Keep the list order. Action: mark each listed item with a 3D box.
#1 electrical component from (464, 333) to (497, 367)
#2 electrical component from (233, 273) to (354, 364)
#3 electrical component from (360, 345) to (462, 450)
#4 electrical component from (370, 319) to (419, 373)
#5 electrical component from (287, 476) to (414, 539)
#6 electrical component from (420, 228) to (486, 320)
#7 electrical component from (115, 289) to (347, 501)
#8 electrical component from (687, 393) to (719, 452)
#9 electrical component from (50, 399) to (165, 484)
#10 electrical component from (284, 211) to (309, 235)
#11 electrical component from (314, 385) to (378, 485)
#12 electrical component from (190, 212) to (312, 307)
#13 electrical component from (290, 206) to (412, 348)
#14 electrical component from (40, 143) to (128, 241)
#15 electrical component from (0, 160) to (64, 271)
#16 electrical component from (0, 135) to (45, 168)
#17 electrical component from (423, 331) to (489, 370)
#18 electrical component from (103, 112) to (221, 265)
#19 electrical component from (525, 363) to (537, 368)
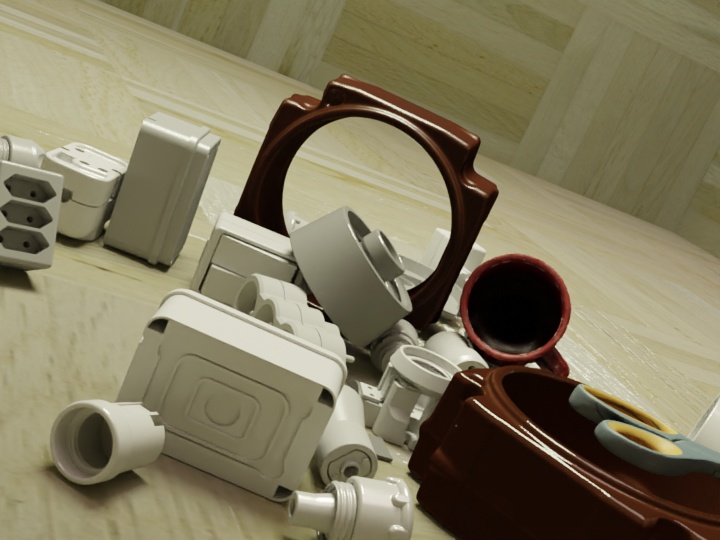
[{"bbox_3d":[0.142,0.044,1.038,0.048,0.099,0.100,16,9,24],"label":"electrical component"},{"bbox_3d":[-0.039,0.053,0.776,0.074,0.052,0.138,17,14,-27],"label":"electrical component"},{"bbox_3d":[0.040,0.090,0.762,0.078,0.057,0.058,22,13,-12],"label":"electrical component"},{"bbox_3d":[0.028,0.066,0.870,0.040,0.040,0.078,23,14,-5],"label":"electrical component"},{"bbox_3d":[-0.006,0.128,0.560,0.062,0.048,0.048,13,16,-17],"label":"electrical component"},{"bbox_3d":[0.097,0.012,1.112,0.047,0.083,0.076,16,15,-32],"label":"electrical component"},{"bbox_3d":[-0.072,0.068,0.603,0.113,0.078,0.057,24,16,-2],"label":"electrical component"},{"bbox_3d":[0.284,0.154,0.847,0.060,0.108,0.108,35,15,16],"label":"electrical component"},{"bbox_3d":[-0.124,0.084,0.535,0.040,0.040,0.046,29,8,21],"label":"electrical component"},{"bbox_3d":[-0.058,-0.027,1.081,0.062,0.048,0.048,27,11,-22],"label":"electrical component"},{"bbox_3d":[-0.012,0.104,0.653,0.044,0.044,0.065,19,19,-22],"label":"electrical component"},{"bbox_3d":[-0.083,0.003,0.874,0.096,0.061,0.061,22,13,-9],"label":"electrical component"},{"bbox_3d":[0.000,0.000,0.846,0.108,0.060,0.108,55,10,-15],"label":"electrical component"},{"bbox_3d":[-0.229,-0.063,0.874,0.054,0.059,0.095,24,13,-3],"label":"electrical component"},{"bbox_3d":[-0.247,-0.035,0.741,0.047,0.065,0.077,13,-12,-41],"label":"electrical component"},{"bbox_3d":[-0.300,-0.093,0.903,0.062,0.043,0.043,11,19,-41],"label":"electrical component"},{"bbox_3d":[0.079,0.081,0.893,0.045,0.045,0.055,19,14,-22],"label":"electrical component"},{"bbox_3d":[-0.163,-0.068,0.896,0.057,0.113,0.078,20,13,-5],"label":"electrical component"},{"bbox_3d":[0.146,0.111,0.877,0.047,0.055,0.055,28,13,1],"label":"electrical component"}]
